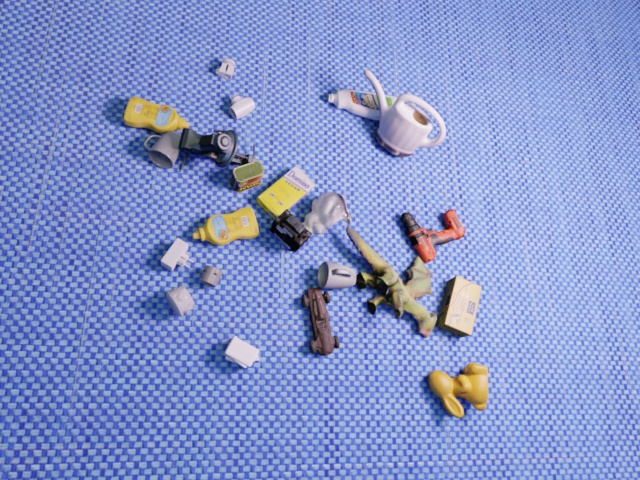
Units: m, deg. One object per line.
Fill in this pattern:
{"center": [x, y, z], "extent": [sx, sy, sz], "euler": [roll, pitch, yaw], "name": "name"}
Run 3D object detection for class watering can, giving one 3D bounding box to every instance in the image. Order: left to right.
{"center": [0.259, -0.416, 1.758], "extent": [0.348, 0.219, 0.106], "euler": [35, 47, 1], "name": "watering can"}

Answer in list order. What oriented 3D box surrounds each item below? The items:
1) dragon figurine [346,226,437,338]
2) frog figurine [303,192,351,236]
{"center": [0.248, 0.119, 1.634], "extent": [0.244, 0.120, 0.414], "euler": [-13, 75, -37], "name": "dragon figurine"}
{"center": [0.005, -0.082, 1.620], "extent": [0.160, 0.120, 0.140], "euler": [-16, 43, -11], "name": "frog figurine"}
